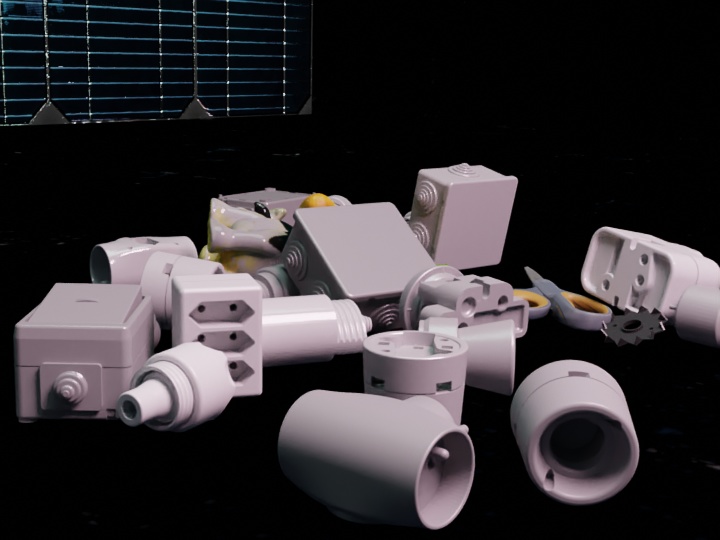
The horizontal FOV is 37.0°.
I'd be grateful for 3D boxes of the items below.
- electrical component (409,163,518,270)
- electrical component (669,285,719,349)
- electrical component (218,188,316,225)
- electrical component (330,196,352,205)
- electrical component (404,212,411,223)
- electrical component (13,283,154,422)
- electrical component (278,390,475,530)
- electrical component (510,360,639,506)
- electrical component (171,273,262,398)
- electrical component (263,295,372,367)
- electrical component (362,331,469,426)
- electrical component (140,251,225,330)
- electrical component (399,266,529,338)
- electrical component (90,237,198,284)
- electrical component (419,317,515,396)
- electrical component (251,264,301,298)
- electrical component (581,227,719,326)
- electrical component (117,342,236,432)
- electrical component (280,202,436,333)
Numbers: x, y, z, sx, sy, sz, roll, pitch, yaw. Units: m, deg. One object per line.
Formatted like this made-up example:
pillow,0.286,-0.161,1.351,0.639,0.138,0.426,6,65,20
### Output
electrical component,0.093,-0.050,1.005,0.100,0.099,0.048,-8,27,-38
electrical component,0.254,0.035,0.738,0.040,0.040,0.078,-9,16,-42
electrical component,-0.093,-0.043,1.039,0.062,0.061,0.096,9,13,33
electrical component,-0.034,-0.056,1.153,0.045,0.045,0.055,5,11,20
electrical component,0.057,-0.038,1.078,0.062,0.048,0.048,-17,20,-40
electrical component,-0.152,0.045,0.594,0.062,0.061,0.096,1,11,-2
electrical component,0.018,0.079,0.483,0.077,0.044,0.079,10,14,38
electrical component,0.098,0.075,0.492,0.055,0.055,0.047,2,15,3
electrical component,-0.089,0.034,0.641,0.047,0.065,0.077,-2,12,-17
electrical component,-0.031,0.038,0.688,0.081,0.043,0.043,-3,12,-23
electrical component,0.028,0.061,0.566,0.055,0.047,0.055,1,11,0
electrical component,-0.124,0.017,0.759,0.047,0.055,0.055,7,12,10
electrical component,0.063,0.029,0.708,0.078,0.058,0.057,-8,17,-35
electrical component,-0.186,-0.006,0.889,0.077,0.043,0.079,-7,14,-36
electrical component,0.062,0.050,0.631,0.055,0.045,0.045,2,11,5
electrical component,-0.067,0.018,0.791,0.040,0.040,0.078,11,15,39
electrical component,0.223,0.006,0.815,0.059,0.053,0.095,8,13,-29
electrical component,-0.098,0.063,0.555,0.043,0.043,0.062,8,14,30
electrical component,0.000,0.000,0.778,0.100,0.048,0.099,-6,49,-34
